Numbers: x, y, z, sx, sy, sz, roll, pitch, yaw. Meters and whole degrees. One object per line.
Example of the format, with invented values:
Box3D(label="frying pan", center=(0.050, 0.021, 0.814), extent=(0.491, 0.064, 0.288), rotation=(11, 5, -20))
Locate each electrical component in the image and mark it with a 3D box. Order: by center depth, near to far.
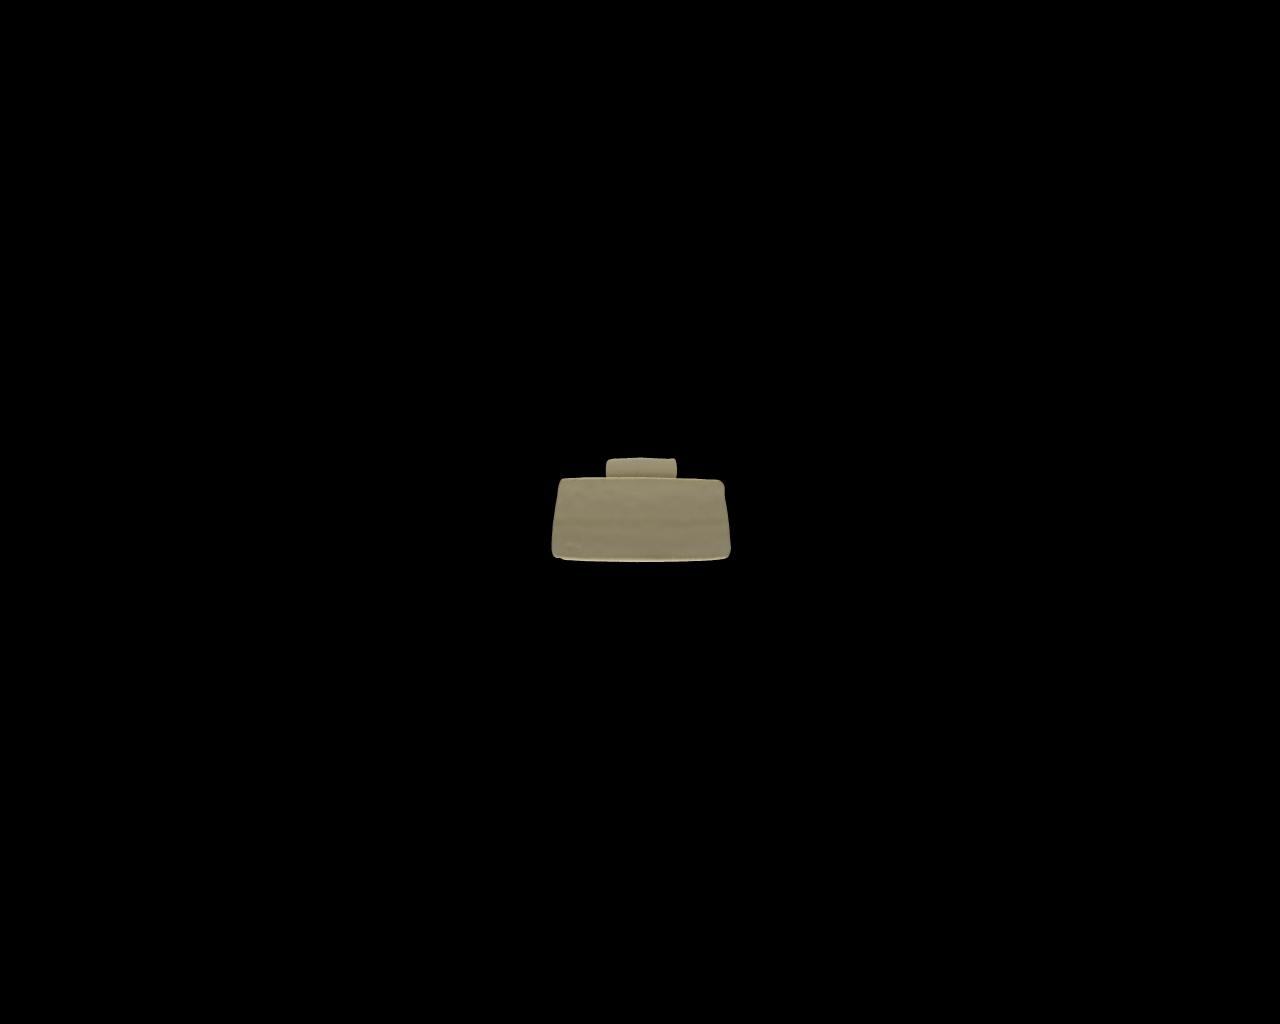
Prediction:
Box3D(label="electrical component", center=(0.001, -0.003, 0.650), extent=(0.108, 0.060, 0.108), rotation=(0, 0, 0))
